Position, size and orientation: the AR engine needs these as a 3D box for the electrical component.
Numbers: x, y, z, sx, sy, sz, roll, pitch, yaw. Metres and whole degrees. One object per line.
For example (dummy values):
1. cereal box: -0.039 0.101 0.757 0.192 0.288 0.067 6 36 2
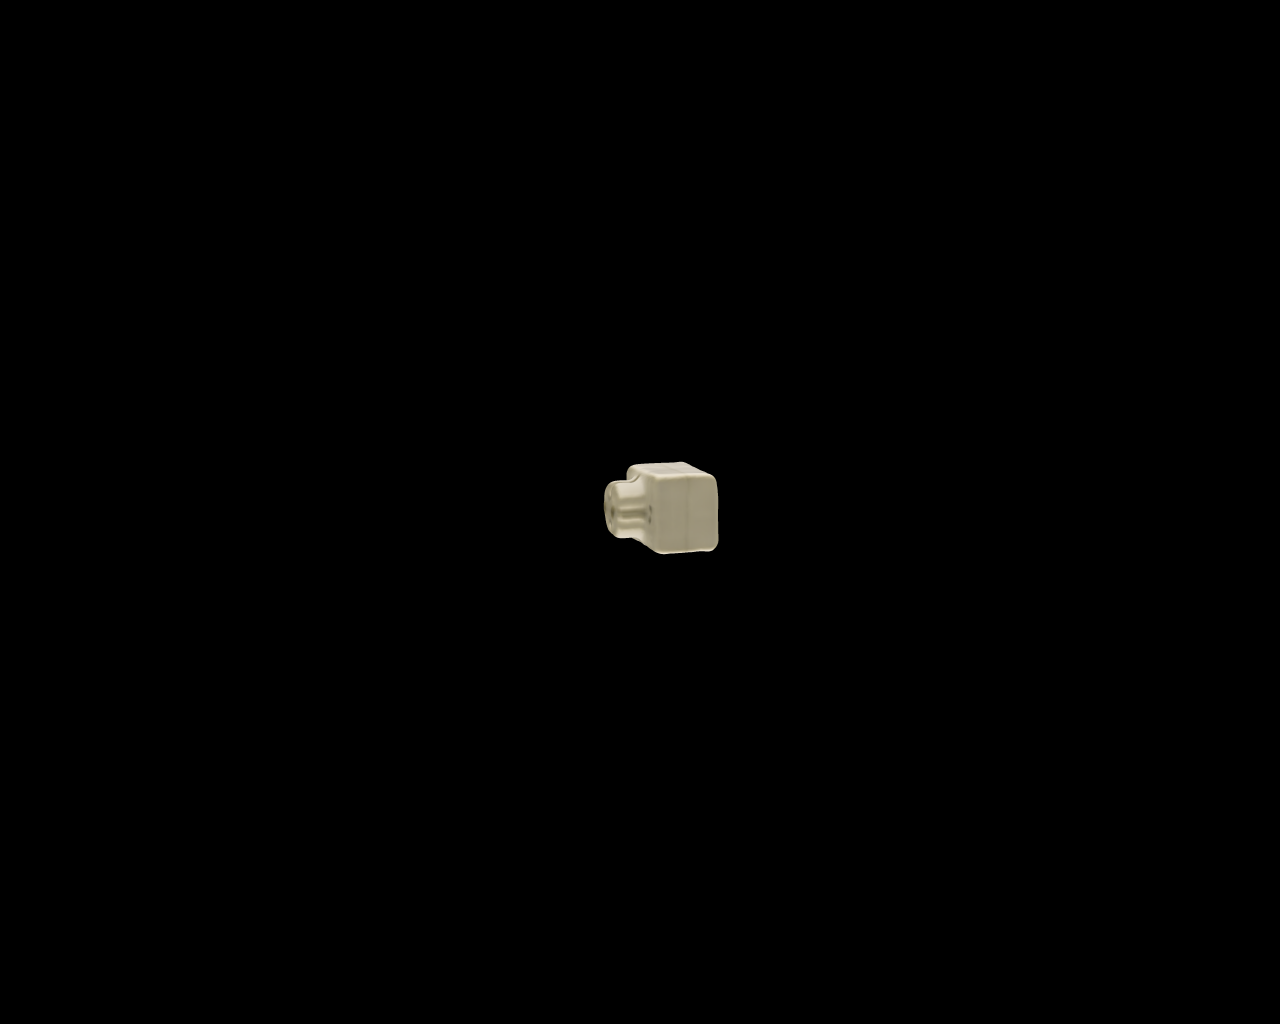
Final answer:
1. electrical component: 0.001 -0.003 0.650 0.077 0.047 0.066 -3 10 -15
